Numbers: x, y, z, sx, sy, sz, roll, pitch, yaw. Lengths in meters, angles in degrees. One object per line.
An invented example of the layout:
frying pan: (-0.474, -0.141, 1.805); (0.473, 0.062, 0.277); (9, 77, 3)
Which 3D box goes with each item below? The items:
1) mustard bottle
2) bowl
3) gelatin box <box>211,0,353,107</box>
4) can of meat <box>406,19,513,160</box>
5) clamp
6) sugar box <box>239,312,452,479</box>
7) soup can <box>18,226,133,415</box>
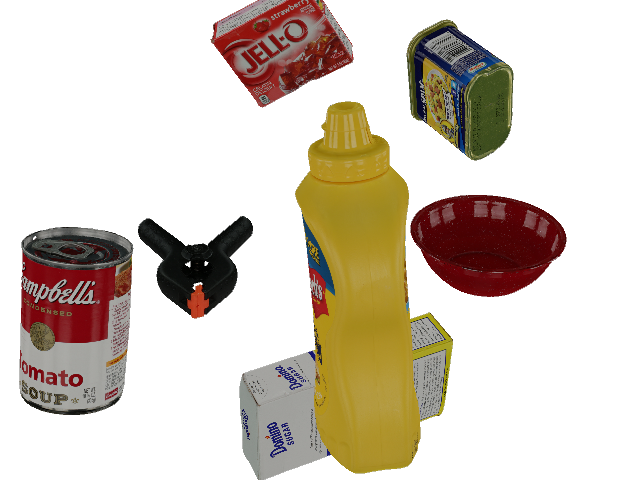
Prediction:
mustard bottle: (0.020, 0.020, 0.566); (0.058, 0.192, 0.096); (-6, 25, -4)
bowl: (0.174, 0.012, 1.124); (0.162, 0.055, 0.162); (0, 31, 0)
gelatin box: (-0.030, -0.154, 0.836); (0.089, 0.030, 0.073); (-24, -52, 19)
can of meat: (0.127, -0.134, 0.962); (0.057, 0.102, 0.084); (-29, 49, -18)
clamp: (-0.116, 0.019, 1.080); (0.120, 0.039, 0.171); (-11, 34, -11)
sugar box: (0.021, 0.128, 0.883); (0.176, 0.093, 0.048); (-14, 40, -19)
soup can: (-0.156, 0.050, 0.675); (0.068, 0.102, 0.068); (6, 19, -2)
